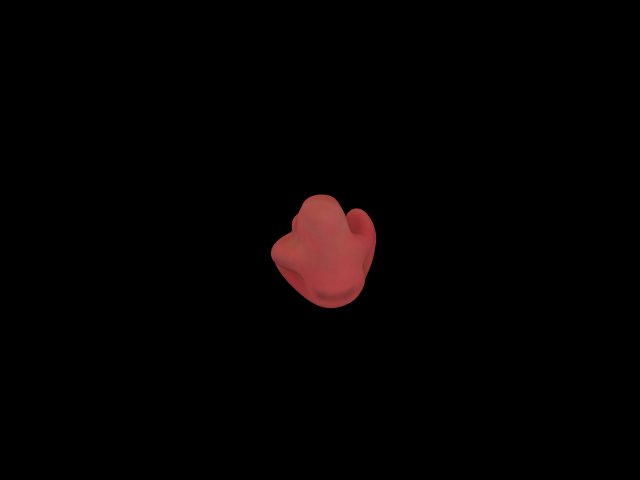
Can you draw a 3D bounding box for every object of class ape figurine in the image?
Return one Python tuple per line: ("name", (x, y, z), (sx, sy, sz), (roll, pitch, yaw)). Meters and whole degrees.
("ape figurine", (0.004, 0.001, 0.400), (0.078, 0.092, 0.076), (-4, 62, -2))
